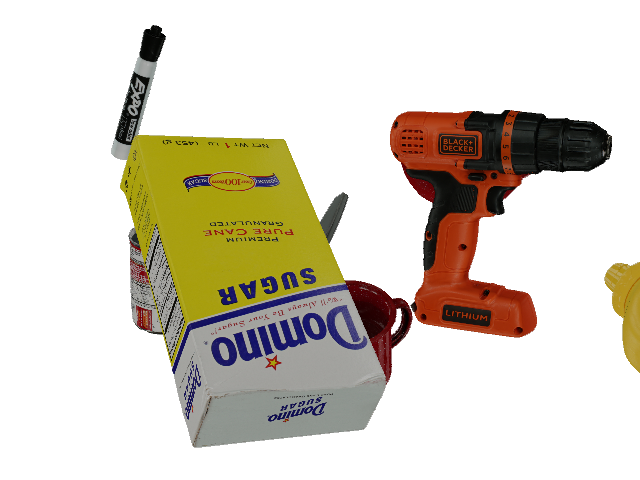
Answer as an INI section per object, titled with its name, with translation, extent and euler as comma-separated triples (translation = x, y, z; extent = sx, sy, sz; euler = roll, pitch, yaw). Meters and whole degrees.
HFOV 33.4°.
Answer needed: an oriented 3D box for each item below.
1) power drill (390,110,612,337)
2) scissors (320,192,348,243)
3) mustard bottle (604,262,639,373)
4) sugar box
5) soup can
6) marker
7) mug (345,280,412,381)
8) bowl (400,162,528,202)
[power drill]
translation = 0.148, -0.017, 0.899
extent = 0.185, 0.188, 0.057
euler = 6, 14, 27
[scissors]
translation = -0.038, 0.037, 0.774
extent = 0.096, 0.201, 0.016
euler = 0, -43, 11
[mustard bottle]
translation = 0.238, 0.062, 0.631
extent = 0.096, 0.058, 0.192
euler = -20, 32, -20
[sugar box]
translation = -0.039, 0.018, 0.550
extent = 0.093, 0.048, 0.176
euler = -2, 45, -25
[soup can]
translation = -0.165, 0.039, 1.117
extent = 0.068, 0.102, 0.068
euler = 2, 25, -1
[marker]
translation = -0.155, -0.126, 0.909
extent = 0.020, 0.121, 0.020
euler = 17, 25, -8
[mug]
translation = 0.037, 0.094, 1.018
extent = 0.117, 0.081, 0.093
euler = -24, 42, -23
[bowl]
translation = 0.159, -0.077, 1.224
extent = 0.162, 0.055, 0.162
euler = 8, 25, -4
